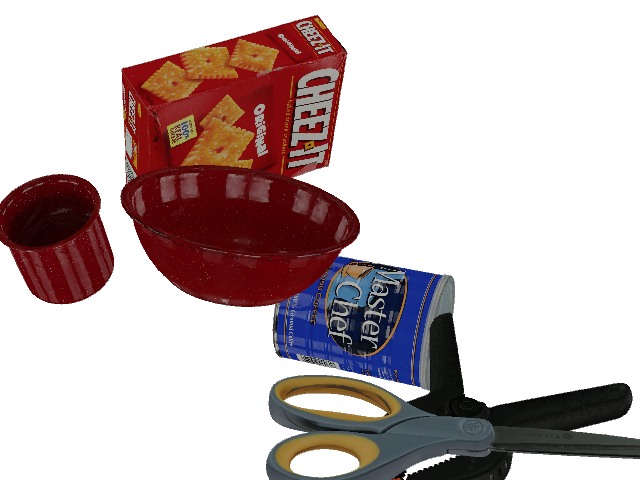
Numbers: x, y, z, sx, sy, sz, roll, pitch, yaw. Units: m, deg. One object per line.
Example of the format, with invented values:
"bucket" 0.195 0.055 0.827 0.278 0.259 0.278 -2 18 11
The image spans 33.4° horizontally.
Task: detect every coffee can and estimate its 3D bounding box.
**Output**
"coffee can" 0.040 0.069 0.955 0.140 0.103 0.102 10 3 16

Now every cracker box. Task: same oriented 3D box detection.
"cracker box" -0.087 -0.118 1.068 0.213 0.072 0.164 -19 -35 -23

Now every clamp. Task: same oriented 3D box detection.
"clamp" 0.096 0.123 0.751 0.209 0.036 0.165 -28 39 -37

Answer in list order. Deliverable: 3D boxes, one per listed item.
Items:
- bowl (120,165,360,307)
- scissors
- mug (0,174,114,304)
"bowl" -0.057 0.001 0.725 0.162 0.055 0.162 9 21 -4
"scissors" 0.062 0.105 0.517 0.202 0.016 0.096 10 31 20
"mug" -0.231 -0.007 0.950 0.093 0.117 0.081 -8 -44 0
